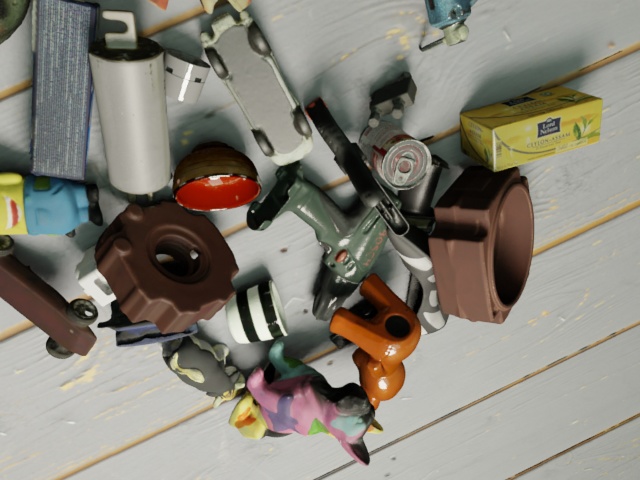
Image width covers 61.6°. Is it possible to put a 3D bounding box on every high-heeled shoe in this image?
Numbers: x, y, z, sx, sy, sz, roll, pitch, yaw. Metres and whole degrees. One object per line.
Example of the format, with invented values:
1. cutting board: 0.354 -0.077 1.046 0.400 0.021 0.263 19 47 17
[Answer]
1. high-heeled shoe: 0.139 0.069 0.847 0.145 0.086 0.248 -40 127 20

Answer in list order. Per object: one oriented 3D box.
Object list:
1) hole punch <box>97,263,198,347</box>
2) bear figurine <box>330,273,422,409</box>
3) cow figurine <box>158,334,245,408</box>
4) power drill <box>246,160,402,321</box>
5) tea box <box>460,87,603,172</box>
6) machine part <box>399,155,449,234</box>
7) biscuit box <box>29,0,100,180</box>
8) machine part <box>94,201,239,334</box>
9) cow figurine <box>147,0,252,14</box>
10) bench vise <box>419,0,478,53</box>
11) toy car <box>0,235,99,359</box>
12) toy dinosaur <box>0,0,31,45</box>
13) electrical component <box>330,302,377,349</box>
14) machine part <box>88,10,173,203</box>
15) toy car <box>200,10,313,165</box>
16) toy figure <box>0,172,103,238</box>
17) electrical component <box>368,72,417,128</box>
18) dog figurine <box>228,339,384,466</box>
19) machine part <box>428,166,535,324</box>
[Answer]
1. hole punch: -0.227 0.105 0.749 0.142 0.116 0.092 -6 125 -13
2. bear figurine: 0.084 0.167 0.828 0.120 0.132 0.195 -44 159 -32
3. cow figurine: -0.168 0.200 0.820 0.068 0.098 0.167 -43 119 -1
4. power drill: -0.002 -0.002 0.778 0.207 0.086 0.232 32 102 -23
5. tea box: 0.301 -0.163 0.775 0.170 0.098 0.068 -18 120 -9
6. machine part: 0.152 -0.067 0.810 0.084 0.039 0.138 3 126 -8
7. biscuit box: -0.295 -0.171 0.618 0.063 0.059 0.202 7 113 -20
8. machine part: -0.187 0.029 0.681 0.179 0.179 0.056 28 130 -26
9. cow figurine: -0.158 -0.315 0.576 0.195 0.086 0.127 30 107 -23
10. bench vise: 0.087 -0.319 0.610 0.241 0.129 0.223 -22 113 -25
11. toy car: -0.367 0.070 0.688 0.202 0.053 0.089 38 115 -2
12. toy dinosaur: -0.386 -0.242 0.530 0.405 0.131 0.191 -22 133 -10
13. electrical component: 0.075 0.146 0.893 0.119 0.048 0.074 -35 119 1
14. machine part: -0.216 -0.142 0.625 0.079 0.079 0.243 -3 130 -15
15. toy car: -0.075 -0.186 0.679 0.073 0.056 0.201 -27 119 5
16. toy figure: -0.364 -0.041 0.653 0.180 0.089 0.082 -4 86 -25
17. electrical component: 0.096 -0.189 0.721 0.063 0.094 0.021 -13 132 34
18. dog figurine: -0.016 0.271 0.829 0.219 0.108 0.191 31 119 11
19. machine part: 0.246 0.005 0.789 0.201 0.087 0.201 -43 129 -41
